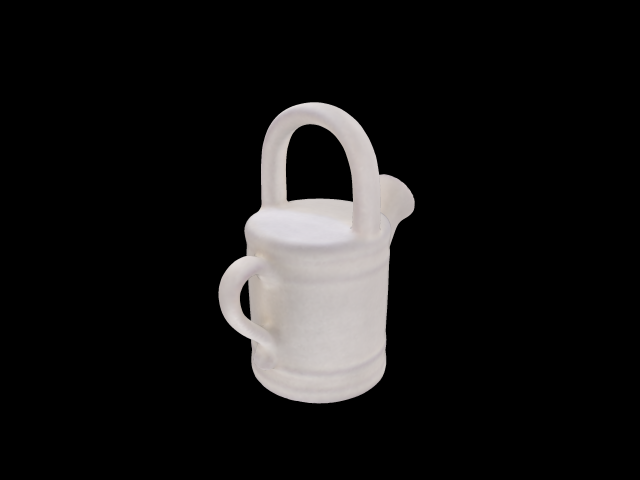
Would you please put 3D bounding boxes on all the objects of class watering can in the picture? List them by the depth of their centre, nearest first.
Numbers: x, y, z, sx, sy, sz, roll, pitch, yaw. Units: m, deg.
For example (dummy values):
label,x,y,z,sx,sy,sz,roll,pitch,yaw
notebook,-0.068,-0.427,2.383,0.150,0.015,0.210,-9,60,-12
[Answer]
label,x,y,z,sx,sy,sz,roll,pitch,yaw
watering can,0.002,0.001,0.401,0.100,0.194,0.173,8,23,19
